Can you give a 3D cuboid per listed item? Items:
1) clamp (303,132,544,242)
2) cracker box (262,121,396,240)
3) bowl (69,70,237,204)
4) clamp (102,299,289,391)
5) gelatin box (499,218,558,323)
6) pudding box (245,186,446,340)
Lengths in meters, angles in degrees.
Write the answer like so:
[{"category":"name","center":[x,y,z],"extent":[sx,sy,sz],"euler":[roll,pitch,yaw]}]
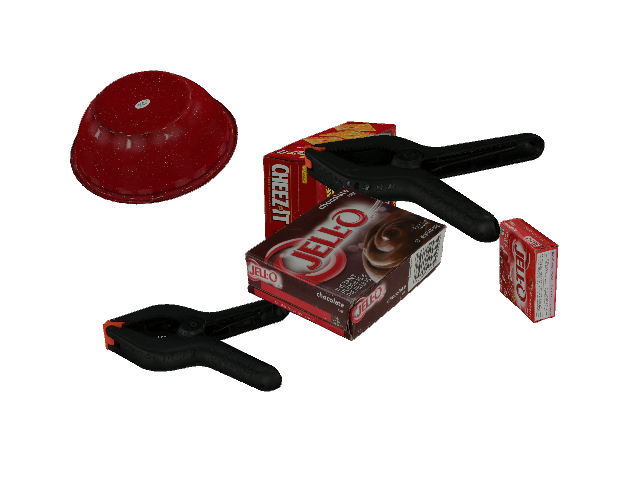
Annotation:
[{"category":"clamp","center":[0.088,-0.064,0.943],"extent":[0.210,0.036,0.164],"euler":[13,35,28]},{"category":"cracker box","center":[0.014,-0.031,1.150],"extent":[0.072,0.164,0.213],"euler":[7,18,25]},{"category":"bowl","center":[-0.161,-0.109,0.995],"extent":[0.162,0.162,0.055],"euler":[0,-42,8]},{"category":"clamp","center":[-0.107,0.083,0.970],"extent":[0.171,0.039,0.120],"euler":[9,27,8]},{"category":"gelatin box","center":[0.218,0.030,1.125],"extent":[0.030,0.089,0.073],"euler":[-14,29,-16]},{"category":"pudding box","center":[0.018,0.012,0.726],"extent":[0.090,0.039,0.113],"euler":[24,38,30]}]
